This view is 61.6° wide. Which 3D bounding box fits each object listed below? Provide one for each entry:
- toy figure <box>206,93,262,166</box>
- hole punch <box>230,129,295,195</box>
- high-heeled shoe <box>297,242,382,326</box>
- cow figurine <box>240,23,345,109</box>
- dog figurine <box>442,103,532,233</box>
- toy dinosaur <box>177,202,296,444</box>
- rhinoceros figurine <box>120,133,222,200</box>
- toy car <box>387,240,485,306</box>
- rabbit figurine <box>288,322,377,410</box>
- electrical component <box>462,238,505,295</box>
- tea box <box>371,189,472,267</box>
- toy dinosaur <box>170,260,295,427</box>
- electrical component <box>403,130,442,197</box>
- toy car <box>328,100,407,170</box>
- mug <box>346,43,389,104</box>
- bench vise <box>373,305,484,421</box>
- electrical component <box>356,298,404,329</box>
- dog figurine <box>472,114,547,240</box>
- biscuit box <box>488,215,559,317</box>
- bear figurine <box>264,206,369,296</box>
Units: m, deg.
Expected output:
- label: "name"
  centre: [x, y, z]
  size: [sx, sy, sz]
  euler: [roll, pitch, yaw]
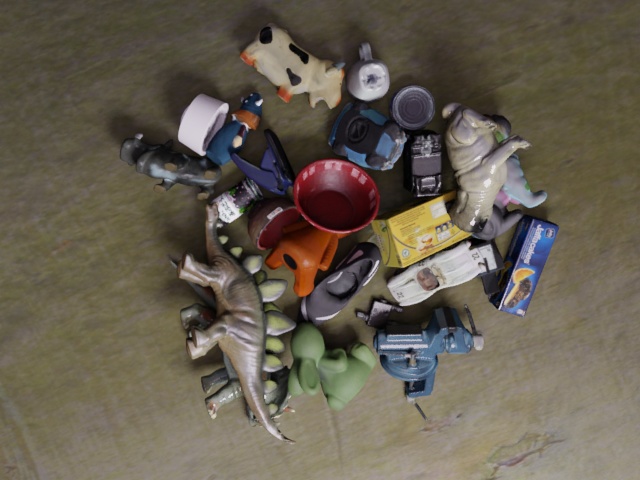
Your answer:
- label: "toy figure"
  centre: [-0.156, -0.212, 1.019]
  size: [0.064, 0.057, 0.154]
  euler: [31, 74, 15]
- label: "hole punch"
  centre: [-0.101, -0.134, 1.013]
  size: [0.092, 0.142, 0.115]
  euler: [-28, 88, 2]
- label: "high-heeled shoe"
  centre: [0.034, 0.105, 1.058]
  size: [0.086, 0.145, 0.248]
  euler: [34, 98, -8]
- label: "cow figurine"
  centre: [-0.039, -0.319, 0.999]
  size: [0.195, 0.085, 0.127]
  euler: [42, 104, -9]
- label: "dog figurine"
  centre: [0.253, -0.123, 0.943]
  size: [0.172, 0.121, 0.190]
  euler: [37, 112, 18]
- label: "toy dinosaur"
  centre: [-0.149, 0.157, 1.003]
  size: [0.198, 0.105, 0.471]
  euler: [-8, 85, -23]
- label: "rhinoceros figurine"
  centre: [-0.279, -0.145, 1.016]
  size: [0.190, 0.112, 0.073]
  euler: [13, 130, -17]
- label: "toy car"
  centre: [0.231, 0.067, 1.079]
  size: [0.202, 0.056, 0.073]
  euler: [-29, 102, 27]
- label: "rabbit figurine"
  centre: [-0.002, 0.248, 1.081]
  size: [0.170, 0.121, 0.159]
  euler: [44, 56, -7]
- label: "electrical component"
  centre: [0.337, 0.048, 1.104]
  size: [0.075, 0.048, 0.119]
  euler: [-21, 102, 4]
- label: "tea box"
  centre: [0.190, -0.023, 1.006]
  size: [0.170, 0.068, 0.098]
  euler: [-21, 99, -22]
- label: "toy dinosaur"
  centre: [-0.166, 0.215, 1.097]
  size: [0.192, 0.131, 0.404]
  euler: [-15, 95, -16]
- label: "electrical component"
  centre: [0.189, -0.147, 1.012]
  size: [0.058, 0.134, 0.114]
  euler: [-2, 104, 0]
- label: "toy car"
  centre: [0.103, -0.188, 1.014]
  size: [0.162, 0.103, 0.109]
  euler: [33, 103, 37]
- label: "mug"
  centre: [0.093, -0.307, 0.990]
  size: [0.081, 0.107, 0.109]
  euler: [-4, 104, -2]
- label: "bench vise"
  centre: [0.220, 0.247, 1.114]
  size: [0.224, 0.129, 0.240]
  euler: [-7, 123, -10]
- label: "electrical component"
  centre: [0.125, 0.154, 1.133]
  size: [0.094, 0.021, 0.063]
  euler: [14, 101, -4]
- label: "dog figurine"
  centre: [0.313, -0.132, 1.038]
  size: [0.191, 0.108, 0.219]
  euler: [-40, 96, 9]
- label: "biscuit box"
  centre: [0.416, 0.051, 1.101]
  size: [0.063, 0.059, 0.202]
  euler: [16, 101, -5]
- label: "bear figurine"
  centre: [-0.001, -0.005, 1.055]
  size: [0.120, 0.131, 0.196]
  euler: [40, 56, 12]
